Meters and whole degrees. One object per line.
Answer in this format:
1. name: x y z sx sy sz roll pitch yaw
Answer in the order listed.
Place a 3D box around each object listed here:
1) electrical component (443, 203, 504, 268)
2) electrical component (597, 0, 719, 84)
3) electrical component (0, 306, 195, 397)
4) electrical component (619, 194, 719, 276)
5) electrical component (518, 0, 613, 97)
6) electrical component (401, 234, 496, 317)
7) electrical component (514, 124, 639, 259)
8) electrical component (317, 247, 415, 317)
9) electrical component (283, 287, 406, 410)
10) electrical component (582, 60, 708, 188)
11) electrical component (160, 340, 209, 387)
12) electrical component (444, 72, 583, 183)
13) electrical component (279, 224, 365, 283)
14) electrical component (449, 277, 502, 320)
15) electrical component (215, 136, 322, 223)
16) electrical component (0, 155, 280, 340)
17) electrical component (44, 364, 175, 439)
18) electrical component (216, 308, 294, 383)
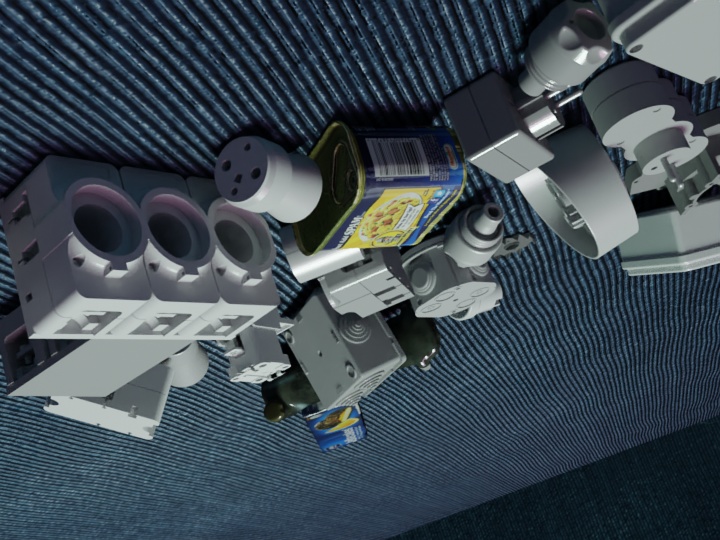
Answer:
1. electrical component: 0.095 -0.032 0.864 0.043 0.043 0.062 -10 157 -24
2. electrical component: 0.192 -0.156 0.610 0.113 0.057 0.078 4 149 -48
3. electrical component: -0.173 0.031 0.755 0.150 0.061 0.089 -31 157 29
4. electrical component: 0.308 -0.035 0.985 0.109 0.056 0.109 -14 -179 -16
5. electrical component: 0.118 -0.127 0.639 0.043 0.043 0.062 -6 158 -32
6. electrical component: 0.074 0.004 0.924 0.080 0.051 0.080 -17 160 -7
7. electrical component: 0.158 -0.056 0.787 0.064 0.099 0.099 -28 159 4
8. electrical component: 0.000 0.000 0.849 0.056 0.050 0.089 -23 160 10
9. electrical component: -0.017 0.065 0.935 0.048 0.099 0.099 -22 164 -33
10. electrical component: 0.212 -0.093 0.768 0.052 0.073 0.138 -29 158 25
11. electrical component: -0.152 0.066 0.898 0.044 0.044 0.065 -16 155 -8
12. electrical component: 0.106 -0.100 0.693 0.077 0.047 0.066 -28 158 23
13. electrical component: -0.013 -0.025 0.783 0.081 0.043 0.043 -21 160 5
14. electrical component: 0.108 0.025 1.029 0.046 0.040 0.040 -11 159 -39
15. electrical component: -0.056 -0.056 0.662 0.045 0.045 0.055 -29 157 25
16. electrical component: -0.127 -0.011 0.649 0.062 0.089 0.150 -34 155 35
17. electrical component: -0.201 0.092 0.866 0.089 0.055 0.050 18 150 -11
18. electrical component: -0.091 0.060 0.904 0.042 0.063 0.081 -29 158 27
